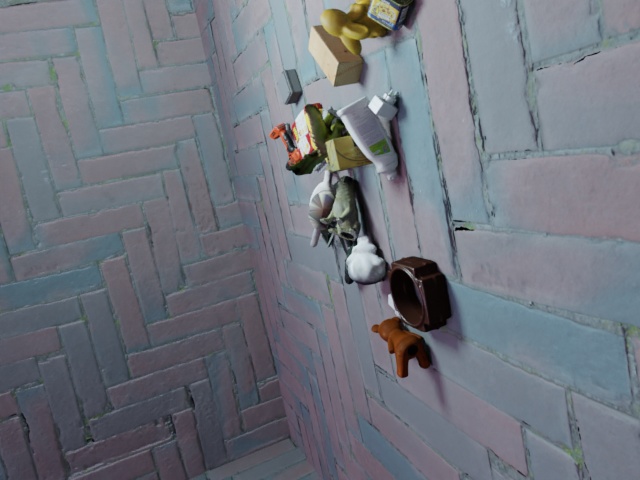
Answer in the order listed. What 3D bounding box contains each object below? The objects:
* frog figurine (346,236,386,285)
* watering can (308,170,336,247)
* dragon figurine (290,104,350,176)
[{"bbox_3d":[0.159,0.069,1.764,0.138,0.124,0.158,9,106,33],"label":"frog figurine"},{"bbox_3d":[0.006,-0.100,1.979,0.228,0.104,0.342,-83,4,-71],"label":"watering can"},{"bbox_3d":[-0.003,-0.301,1.681,0.124,0.409,0.240,46,109,27],"label":"dragon figurine"}]
